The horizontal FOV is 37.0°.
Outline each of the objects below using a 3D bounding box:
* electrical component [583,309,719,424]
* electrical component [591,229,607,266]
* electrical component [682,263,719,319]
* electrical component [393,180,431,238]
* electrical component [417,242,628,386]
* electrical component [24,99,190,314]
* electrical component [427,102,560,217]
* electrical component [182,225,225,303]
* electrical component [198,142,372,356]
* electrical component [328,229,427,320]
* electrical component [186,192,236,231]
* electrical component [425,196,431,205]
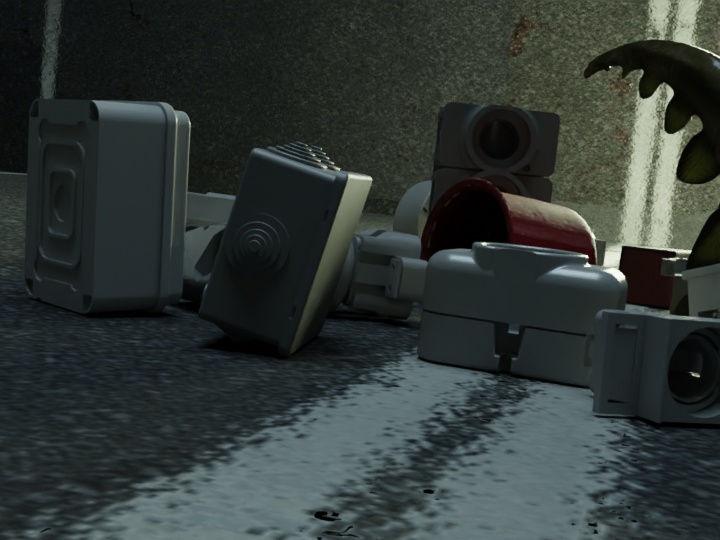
[{"bbox_3d":[0.131,0.040,0.458,0.081,0.042,0.064,5,1,-18],"label":"electrical component"},{"bbox_3d":[0.161,-0.021,1.097,0.105,0.060,0.186,5,5,-16],"label":"electrical component"},{"bbox_3d":[0.260,0.020,0.511,0.105,0.060,0.186,4,-10,-25],"label":"electrical component"},{"bbox_3d":[0.079,-0.033,0.932,0.099,0.099,0.064,2,0,-43],"label":"electrical component"},{"bbox_3d":[0.081,0.019,0.531,0.095,0.059,0.054,8,5,20],"label":"electrical component"},{"bbox_3d":[-0.138,-0.036,0.587,0.057,0.113,0.078,-3,9,-44],"label":"electrical component"},{"bbox_3d":[0.101,-0.052,0.848,0.089,0.150,0.061,6,4,-2],"label":"electrical component"},{"bbox_3d":[-0.065,-0.013,0.634,0.077,0.079,0.043,10,-27,41],"label":"electrical component"},{"bbox_3d":[-0.035,-0.012,0.527,0.048,0.099,0.100,20,6,6],"label":"electrical component"},{"bbox_3d":[0.000,0.000,0.671,0.057,0.058,0.078,7,4,-22],"label":"electrical component"},{"bbox_3d":[-0.088,-0.018,0.736,0.079,0.063,0.121,2,6,-44],"label":"electrical component"},{"bbox_3d":[0.075,-0.031,1.004,0.080,0.080,0.051,5,-1,-17],"label":"electrical component"}]
